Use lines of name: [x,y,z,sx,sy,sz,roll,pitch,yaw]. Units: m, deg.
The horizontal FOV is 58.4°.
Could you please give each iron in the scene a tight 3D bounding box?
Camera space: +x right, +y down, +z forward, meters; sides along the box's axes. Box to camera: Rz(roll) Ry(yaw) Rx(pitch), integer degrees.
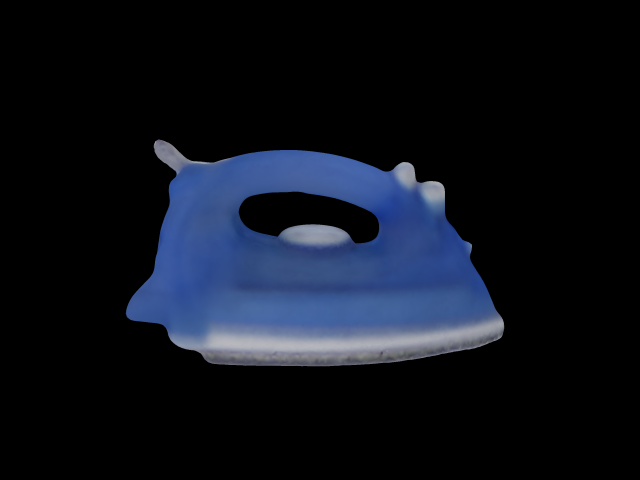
iron: [0.004,0.001,0.400,0.258,0.141,0.118,0,15,0]
